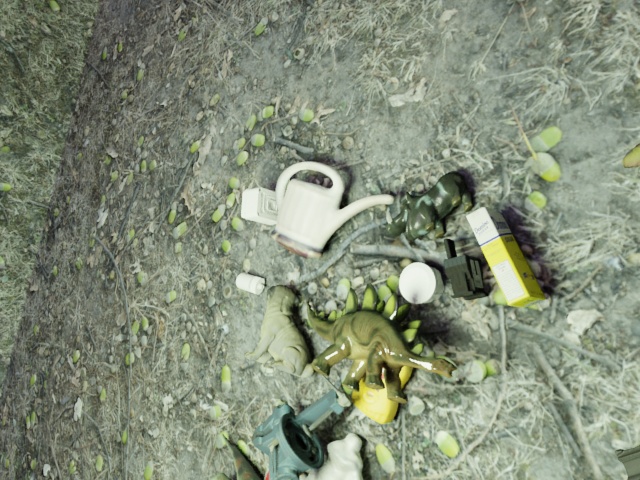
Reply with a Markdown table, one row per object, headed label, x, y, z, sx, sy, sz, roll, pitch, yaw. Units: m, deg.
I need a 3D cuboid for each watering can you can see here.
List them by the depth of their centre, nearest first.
| label | x | y | z | sx | sy | sz | roll | pitch | yaw |
| --- | --- | --- | --- | --- | --- | --- | --- | --- | --- |
| watering can | 0.004 | -0.060 | 1.195 | 0.351 | 0.223 | 0.103 | 24 | 7 | 41 |

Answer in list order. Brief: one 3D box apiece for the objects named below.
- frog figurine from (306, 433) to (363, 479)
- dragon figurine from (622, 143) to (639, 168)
| label | x | y | z | sx | sy | sz | roll | pitch | yaw |
| --- | --- | --- | --- | --- | --- | --- | --- | --- | --- |
| frog figurine | 0.040 | 0.483 | 1.058 | 0.136 | 0.121 | 0.162 | -20 | 29 | 52 |
| dragon figurine | 0.660 | -0.163 | 0.681 | 0.404 | 0.246 | 0.122 | -45 | -27 | 25 |
